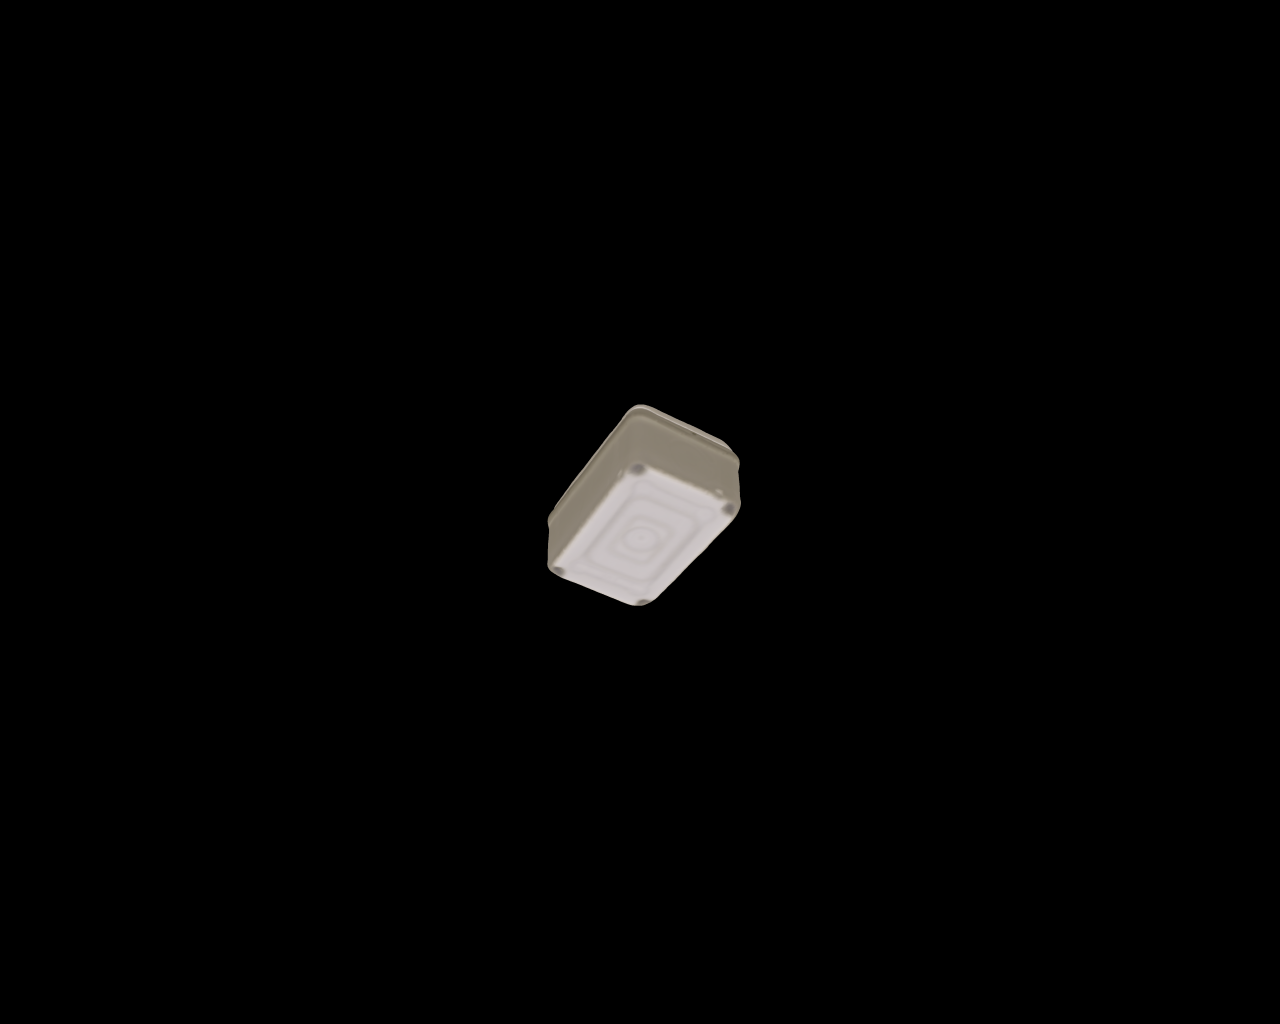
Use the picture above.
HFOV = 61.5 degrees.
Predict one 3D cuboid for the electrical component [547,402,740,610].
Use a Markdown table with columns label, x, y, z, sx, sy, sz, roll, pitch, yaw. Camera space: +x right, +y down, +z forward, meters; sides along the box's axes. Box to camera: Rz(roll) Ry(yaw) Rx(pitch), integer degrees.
| label | x | y | z | sx | sy | sz | roll | pitch | yaw |
| --- | --- | --- | --- | --- | --- | --- | --- | --- | --- |
| electrical component | 0.001 | -0.003 | 0.650 | 0.078 | 0.057 | 0.113 | 24 | -50 | -22 |
